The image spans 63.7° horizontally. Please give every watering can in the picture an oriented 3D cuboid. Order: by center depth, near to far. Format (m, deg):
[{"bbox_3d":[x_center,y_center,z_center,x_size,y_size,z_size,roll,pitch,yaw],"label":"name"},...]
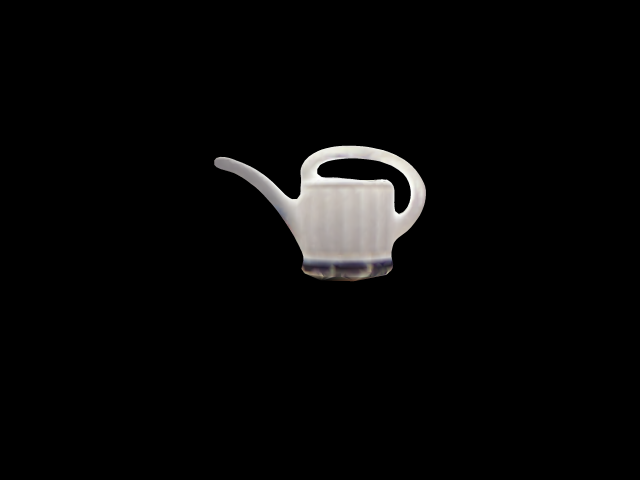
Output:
[{"bbox_3d":[0.003,-0.043,0.850,0.348,0.224,0.104,0,3,-4],"label":"watering can"}]
